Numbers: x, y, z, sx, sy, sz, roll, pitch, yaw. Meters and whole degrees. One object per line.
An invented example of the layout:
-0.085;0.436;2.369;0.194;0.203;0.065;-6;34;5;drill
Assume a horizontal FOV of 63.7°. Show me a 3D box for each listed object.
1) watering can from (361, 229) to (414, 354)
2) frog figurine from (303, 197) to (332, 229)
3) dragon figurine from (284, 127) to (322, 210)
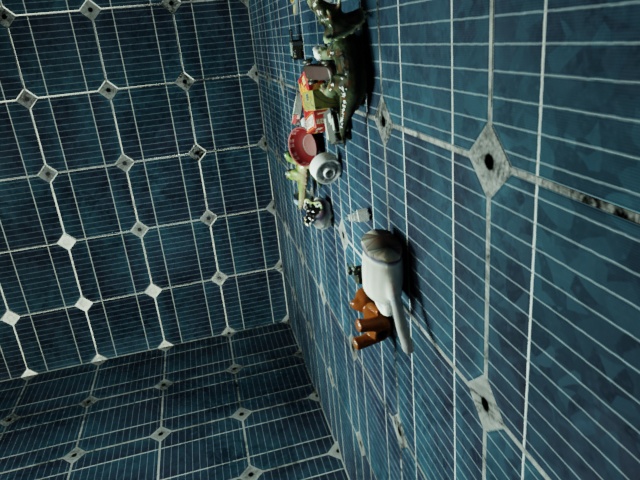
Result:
0.177;0.111;1.343;0.354;0.104;0.219;-117;20;-58;watering can
0.006;-0.106;2.109;0.158;0.121;0.139;18;-135;-61;frog figurine
-0.054;-0.288;2.199;0.246;0.123;0.403;-139;39;-60;dragon figurine
